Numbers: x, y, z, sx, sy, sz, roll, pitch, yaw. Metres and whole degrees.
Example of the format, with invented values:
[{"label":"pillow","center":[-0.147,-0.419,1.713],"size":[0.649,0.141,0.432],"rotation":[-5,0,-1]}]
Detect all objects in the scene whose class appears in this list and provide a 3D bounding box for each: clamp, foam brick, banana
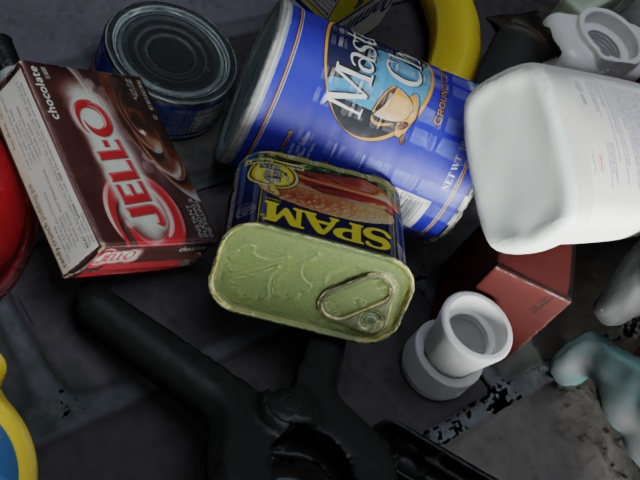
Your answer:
[{"label":"clamp","center":[-0.030,0.088,0.526],"size":[0.164,0.036,0.210],"rotation":[1,43,-23]},{"label":"foam brick","center":[0.108,0.026,0.633],"size":[0.053,0.078,0.051],"rotation":[25,49,-12]},{"label":"clamp","center":[0.102,0.145,0.555],"size":[0.171,0.039,0.120],"rotation":[29,10,-27]},{"label":"banana","center":[0.084,-0.146,0.773],"size":[0.069,0.037,0.198],"rotation":[0,55,-6]}]

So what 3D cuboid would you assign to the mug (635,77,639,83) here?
[{"label":"mug","center":[0.266,-0.084,0.771],"size":[0.081,0.117,0.093],"rotation":[19,18,-8]}]

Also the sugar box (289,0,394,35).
[{"label":"sugar box","center":[0.037,-0.194,0.687],"size":[0.048,0.176,0.093],"rotation":[44,50,10]}]

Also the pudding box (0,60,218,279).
[{"label":"pudding box","center":[-0.114,-0.037,0.565],"size":[0.089,0.039,0.113],"rotation":[-3,60,-58]}]

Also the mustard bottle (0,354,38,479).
[{"label":"mustard bottle","center":[-0.170,0.113,0.444],"size":[0.096,0.058,0.191],"rotation":[18,51,-14]}]

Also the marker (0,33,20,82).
[{"label":"marker","center":[-0.163,-0.069,0.602],"size":[0.020,0.020,0.121],"rotation":[-15,65,-34]}]

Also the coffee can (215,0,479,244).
[{"label":"coffee can","center":[0.021,-0.069,0.639],"size":[0.140,0.103,0.102],"rotation":[21,51,-12]}]

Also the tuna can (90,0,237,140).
[{"label":"tuna can","center":[-0.095,-0.105,0.652],"size":[0.086,0.034,0.086],"rotation":[13,52,-18]}]

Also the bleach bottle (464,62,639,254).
[{"label":"bleach bottle","center":[0.194,-0.042,0.639],"size":[0.250,0.068,0.102],"rotation":[1,74,-41]}]

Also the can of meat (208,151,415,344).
[{"label":"can of meat","center":[-0.004,0.001,0.572],"size":[0.102,0.057,0.084],"rotation":[14,33,-8]}]

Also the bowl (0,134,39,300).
[{"label":"bowl","center":[-0.216,-0.032,0.525],"size":[0.162,0.055,0.162],"rotation":[13,53,-18]}]

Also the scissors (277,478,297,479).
[{"label":"scissors","center":[-0.022,0.166,0.470],"size":[0.096,0.016,0.201],"rotation":[39,29,17]}]
